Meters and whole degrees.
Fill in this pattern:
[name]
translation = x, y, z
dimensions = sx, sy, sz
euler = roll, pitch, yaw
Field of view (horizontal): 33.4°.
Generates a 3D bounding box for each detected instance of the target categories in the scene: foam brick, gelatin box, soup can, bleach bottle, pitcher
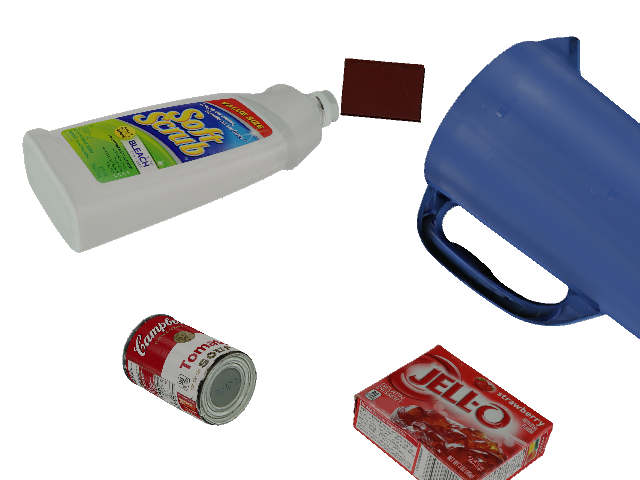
[foam brick]
translation = 0.059, -0.143, 1.016
dimensions = 0.078, 0.051, 0.053
euler = 6, 14, 3
[gelatin box]
translation = 0.074, 0.105, 0.609
dimensions = 0.073, 0.030, 0.089
euler = -25, 45, -37
[soup can]
translation = -0.114, 0.112, 0.925
dimensions = 0.102, 0.068, 0.068
euler = 20, 13, 39
[bleach bottle]
translation = -0.100, -0.077, 0.855
dimensions = 0.250, 0.103, 0.068
euler = -23, -34, -26
[pitcher]
translation = 0.194, -0.014, 0.753
dimensions = 0.144, 0.149, 0.243
euler = -32, 63, -34
